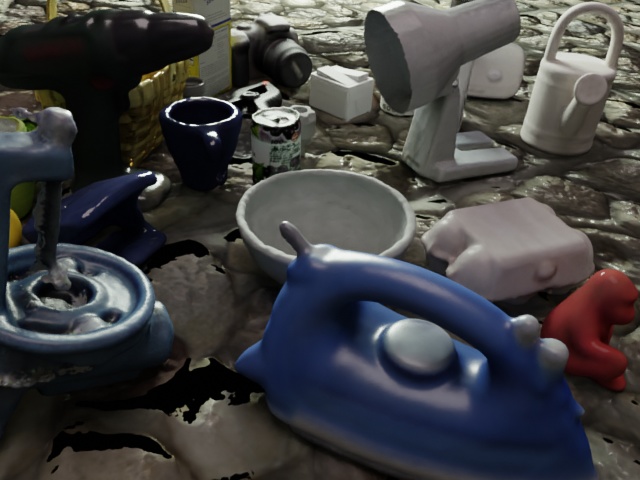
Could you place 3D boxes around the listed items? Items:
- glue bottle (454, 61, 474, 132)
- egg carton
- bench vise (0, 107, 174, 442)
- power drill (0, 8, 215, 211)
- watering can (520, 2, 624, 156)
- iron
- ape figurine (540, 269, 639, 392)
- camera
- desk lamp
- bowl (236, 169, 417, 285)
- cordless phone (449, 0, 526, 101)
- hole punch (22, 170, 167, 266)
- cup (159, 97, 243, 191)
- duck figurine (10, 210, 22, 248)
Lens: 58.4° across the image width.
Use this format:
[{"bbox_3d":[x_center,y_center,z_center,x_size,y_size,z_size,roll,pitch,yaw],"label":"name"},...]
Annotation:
[{"bbox_3d":[0.196,-0.238,0.811,0.037,0.173,0.078,14,37,14],"label":"glue bottle"},{"bbox_3d":[0.179,0.014,0.547,0.150,0.069,0.107,-10,38,-19],"label":"egg carton"},{"bbox_3d":[-0.195,0.037,0.351,0.121,0.220,0.208,27,42,29],"label":"bench vise"},{"bbox_3d":[-0.218,-0.138,0.603,0.229,0.208,0.075,6,36,3],"label":"power drill"},{"bbox_3d":[0.351,-0.219,0.781,0.101,0.194,0.172,-4,36,-10],"label":"watering can"},{"bbox_3d":[0.074,0.076,0.389,0.257,0.141,0.119,17,38,17],"label":"iron"},{"bbox_3d":[0.225,0.065,0.462,0.076,0.092,0.078,25,41,27],"label":"ape figurine"},{"bbox_3d":[-0.083,-0.309,0.946,0.143,0.101,0.136,-16,40,-26],"label":"camera"},{"bbox_3d":[0.152,-0.186,0.700,0.203,0.214,0.117,-10,38,-19],"label":"desk lamp"},{"bbox_3d":[0.005,0.002,0.544,0.167,0.075,0.167,3,36,-2],"label":"bowl"},{"bbox_3d":[0.265,-0.326,0.929,0.147,0.185,0.094,9,36,8],"label":"cordless phone"},{"bbox_3d":[-0.215,-0.020,0.540,0.101,0.091,0.109,17,38,18],"label":"hole punch"},{"bbox_3d":[-0.130,-0.099,0.654,0.092,0.095,0.117,-11,38,-19],"label":"cup"},{"bbox_3d":[-0.337,-0.017,0.528,0.105,0.086,0.077,-21,43,-31],"label":"duck figurine"}]
